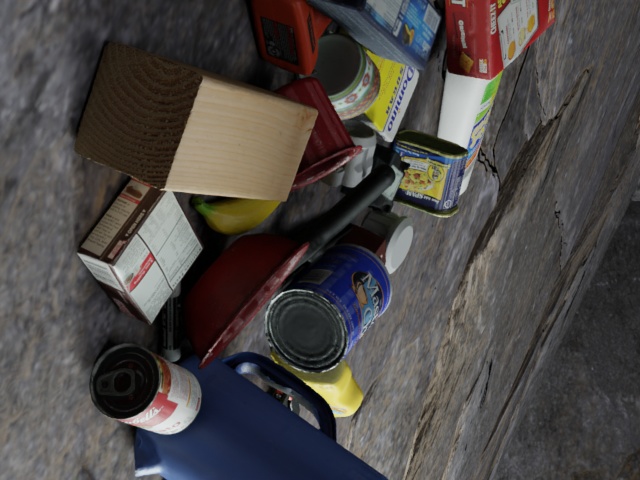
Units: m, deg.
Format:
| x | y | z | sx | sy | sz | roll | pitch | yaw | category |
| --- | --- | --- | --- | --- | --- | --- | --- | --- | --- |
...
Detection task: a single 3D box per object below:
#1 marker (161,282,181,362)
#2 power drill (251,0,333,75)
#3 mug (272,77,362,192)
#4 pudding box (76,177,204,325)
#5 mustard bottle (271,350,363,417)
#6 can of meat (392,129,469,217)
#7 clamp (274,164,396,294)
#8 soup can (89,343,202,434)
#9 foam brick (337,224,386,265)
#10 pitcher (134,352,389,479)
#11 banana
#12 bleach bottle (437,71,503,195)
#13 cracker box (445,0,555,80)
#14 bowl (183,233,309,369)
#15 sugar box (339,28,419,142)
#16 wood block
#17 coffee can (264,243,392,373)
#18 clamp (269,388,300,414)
| x | y | z | sx | sy | sz | roll | pitch | yaw | category |
| --- | --- | --- | --- | --- | --- | --- | --- | --- | --- |
| -0.140 | 0.064 | 1.004 | 0.020 | 0.020 | 0.121 | -41 | 146 | -47 | marker |
| 0.008 | -0.259 | 0.980 | 0.187 | 0.057 | 0.184 | -55 | 155 | -27 | power drill |
| -0.016 | -0.100 | 1.012 | 0.093 | 0.081 | 0.117 | -30 | 175 | 18 | mug |
| -0.149 | 0.008 | 0.908 | 0.090 | 0.039 | 0.113 | -58 | 158 | -21 | pudding box |
| 0.005 | 0.178 | 1.333 | 0.058 | 0.096 | 0.191 | -61 | 157 | -17 | mustard bottle |
| 0.135 | -0.087 | 1.370 | 0.057 | 0.102 | 0.084 | -28 | 134 | -54 | can of meat |
| -0.008 | 0.001 | 1.153 | 0.209 | 0.036 | 0.165 | -39 | 174 | -32 | clamp |
| -0.156 | 0.137 | 0.973 | 0.068 | 0.069 | 0.102 | -63 | 157 | -9 | soup can |
| 0.043 | 0.030 | 1.338 | 0.078 | 0.051 | 0.053 | -52 | 153 | -32 | foam brick |
| -0.048 | 0.216 | 1.057 | 0.149 | 0.243 | 0.145 | -62 | 161 | 2 | pitcher |
| -0.054 | -0.059 | 1.056 | 0.197 | 0.037 | 0.070 | -47 | 151 | -41 | banana |
| 0.202 | -0.157 | 1.506 | 0.102 | 0.068 | 0.251 | -46 | 152 | -44 | bleach bottle |
| 0.235 | -0.326 | 1.381 | 0.213 | 0.072 | 0.164 | -43 | 136 | -43 | cracker box |
| -0.082 | 0.047 | 1.027 | 0.162 | 0.055 | 0.162 | -49 | 176 | -5 | bowl |
| 0.059 | -0.179 | 1.184 | 0.093 | 0.048 | 0.176 | -67 | 156 | -3 | sugar box |
| -0.094 | -0.091 | 0.871 | 0.205 | 0.090 | 0.091 | 0 | 111 | -66 | wood block |
| 0.012 | 0.076 | 1.225 | 0.140 | 0.103 | 0.103 | -41 | 146 | -58 | coffee can |
| -0.056 | 0.258 | 1.348 | 0.120 | 0.039 | 0.171 | -8 | 118 | -68 | clamp |
